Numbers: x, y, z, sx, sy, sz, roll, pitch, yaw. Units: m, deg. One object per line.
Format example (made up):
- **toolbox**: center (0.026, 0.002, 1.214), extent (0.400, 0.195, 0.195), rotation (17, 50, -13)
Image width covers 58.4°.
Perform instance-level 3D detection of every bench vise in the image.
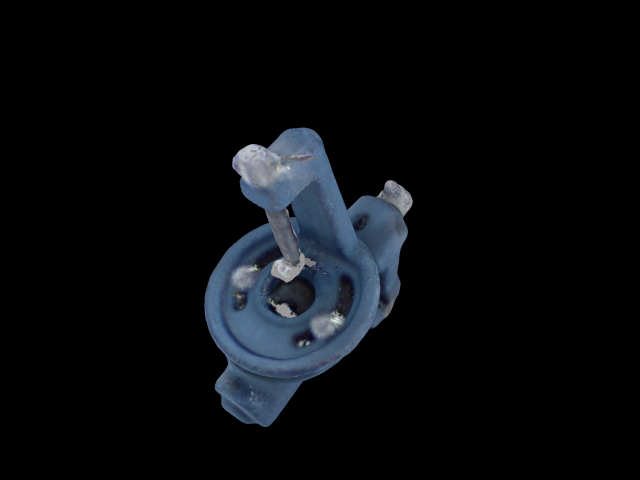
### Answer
- **bench vise**: center (-0.008, -0.001, 0.403), extent (0.121, 0.220, 0.207), rotation (13, 44, 14)
